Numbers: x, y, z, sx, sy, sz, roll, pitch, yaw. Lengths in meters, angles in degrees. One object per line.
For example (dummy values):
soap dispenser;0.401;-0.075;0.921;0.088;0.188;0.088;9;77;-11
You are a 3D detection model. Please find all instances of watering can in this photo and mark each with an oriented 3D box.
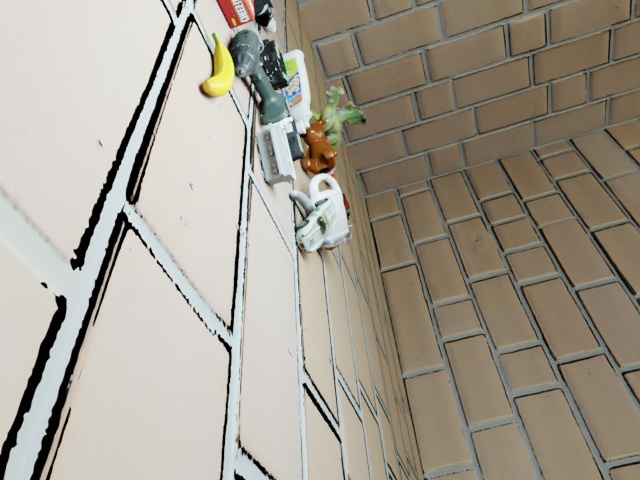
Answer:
watering can;0.005;-0.075;1.498;0.351;0.103;0.223;-31;108;-65

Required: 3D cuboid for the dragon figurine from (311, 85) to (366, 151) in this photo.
dragon figurine;0.088;-0.492;2.245;0.125;0.242;0.401;-103;170;-50
